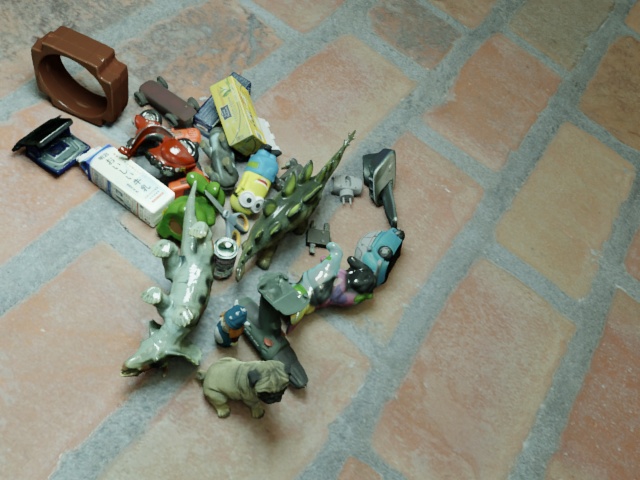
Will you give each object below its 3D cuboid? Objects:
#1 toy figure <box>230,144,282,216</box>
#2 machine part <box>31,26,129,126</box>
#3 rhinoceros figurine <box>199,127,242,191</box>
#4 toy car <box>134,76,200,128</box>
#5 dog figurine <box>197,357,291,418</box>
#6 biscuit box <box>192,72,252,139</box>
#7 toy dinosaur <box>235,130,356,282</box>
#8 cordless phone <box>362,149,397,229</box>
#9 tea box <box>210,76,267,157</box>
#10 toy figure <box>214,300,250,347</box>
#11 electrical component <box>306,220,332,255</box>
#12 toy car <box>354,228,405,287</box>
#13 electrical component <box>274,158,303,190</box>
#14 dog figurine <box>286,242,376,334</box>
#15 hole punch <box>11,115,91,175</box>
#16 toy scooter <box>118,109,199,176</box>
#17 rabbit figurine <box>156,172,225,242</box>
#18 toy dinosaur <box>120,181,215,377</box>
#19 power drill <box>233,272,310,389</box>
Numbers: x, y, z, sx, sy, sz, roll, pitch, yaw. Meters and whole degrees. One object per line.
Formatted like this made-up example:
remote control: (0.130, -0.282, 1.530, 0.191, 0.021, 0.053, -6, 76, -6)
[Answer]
toy figure: (-0.155, -0.143, 1.310, 0.082, 0.089, 0.180, 23, 76, -13)
machine part: (-0.562, -0.384, 1.273, 0.201, 0.201, 0.087, 24, 56, -3)
rhinoceros figurine: (-0.236, -0.212, 1.329, 0.073, 0.112, 0.190, -25, 55, 17)
toy car: (-0.389, -0.348, 1.369, 0.202, 0.053, 0.089, 35, 64, 25)
dog figurine: (-0.154, 0.268, 1.049, 0.172, 0.190, 0.121, 6, 61, -11)
biscuit box: (-0.259, -0.359, 1.433, 0.063, 0.059, 0.203, 31, 59, 2)
toy dinosaur: (-0.057, -0.085, 1.265, 0.105, 0.198, 0.471, 36, 60, 0)
cordless phone: (0.168, -0.127, 1.374, 0.089, 0.146, 0.184, -9, 51, 0)
tea box: (-0.201, -0.304, 1.328, 0.068, 0.098, 0.169, -25, 74, 12)
toy figure: (-0.183, 0.179, 1.108, 0.064, 0.154, 0.058, 36, 56, 3)
electrical component: (-0.003, -0.004, 1.338, 0.063, 0.021, 0.094, 10, 60, -12)
toy car: (0.139, 0.028, 1.320, 0.103, 0.109, 0.162, 21, 48, 15)
electrical component: (-0.084, -0.169, 1.380, 0.102, 0.078, 0.045, -47, 107, -25)
dog figurine: (0.006, 0.130, 1.224, 0.191, 0.108, 0.219, 35, 63, 1)
hole punch: (-0.615, -0.220, 1.245, 0.116, 0.092, 0.142, 15, 56, 36)
toy scooter: (-0.378, -0.209, 1.234, 0.184, 0.075, 0.135, 42, 58, 3)
rabbit figurine: (-0.283, -0.082, 1.238, 0.121, 0.159, 0.170, 25, 43, 9)
toy dinosaur: (-0.275, 0.094, 1.106, 0.131, 0.192, 0.405, 11, 62, 4)
power drill: (-0.084, 0.178, 1.111, 0.086, 0.207, 0.232, -32, 64, -34)
